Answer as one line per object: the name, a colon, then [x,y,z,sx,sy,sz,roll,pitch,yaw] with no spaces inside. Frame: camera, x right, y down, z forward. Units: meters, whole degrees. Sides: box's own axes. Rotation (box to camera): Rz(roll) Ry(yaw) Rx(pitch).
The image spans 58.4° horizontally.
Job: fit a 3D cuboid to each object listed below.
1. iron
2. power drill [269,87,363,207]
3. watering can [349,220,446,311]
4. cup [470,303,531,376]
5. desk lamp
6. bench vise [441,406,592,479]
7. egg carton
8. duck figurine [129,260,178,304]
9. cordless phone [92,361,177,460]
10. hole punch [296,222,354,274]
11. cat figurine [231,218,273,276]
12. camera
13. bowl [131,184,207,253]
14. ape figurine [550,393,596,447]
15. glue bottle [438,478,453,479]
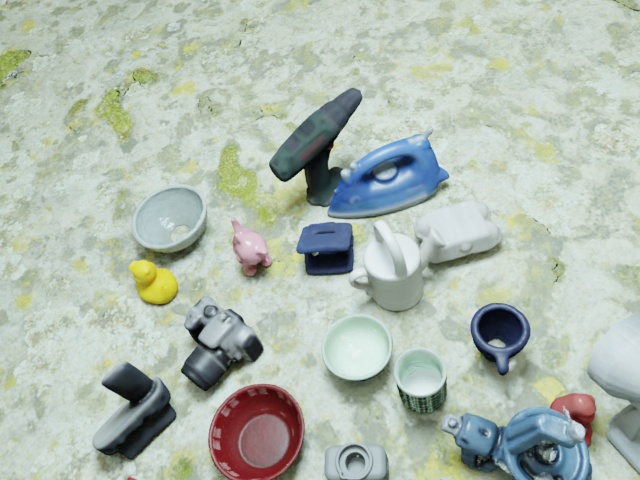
iron: [0.124,-0.135,1.152,0.258,0.142,0.118,-22,54,-3]
power drill: [0.007,-0.175,1.164,0.230,0.209,0.075,-39,57,-14]
watering can: [0.133,0.033,1.002,0.173,0.194,0.100,-40,57,-15]
cup: [0.291,0.174,0.930,0.091,0.095,0.118,-3,56,11]
desk lamp: [0.466,0.226,0.781,0.118,0.214,0.202,-31,55,-8]
bench vise: [0.272,0.285,0.781,0.207,0.220,0.121,-4,55,11]
egg carton: [0.258,-0.014,1.082,0.150,0.069,0.107,-16,54,2]
duck figurine: [-0.339,0.077,1.147,0.104,0.086,0.077,26,66,27]
cordless phone: [-0.334,0.274,0.949,0.093,0.185,0.148,31,68,29]
hole punch: [0.010,0.004,1.113,0.108,0.091,0.101,-5,55,10]
cat figurine: [-0.142,0.008,1.129,0.067,0.118,0.127,-29,55,-8]
camera: [-0.198,0.188,1.029,0.142,0.101,0.137,28,66,28]
bowl: [-0.310,-0.034,1.223,0.167,0.075,0.167,-6,55,9]
ape figurine: [0.384,0.258,0.853,0.078,0.092,0.076,-40,57,-14]
glue bottle: [0.165,0.355,0.787,0.078,0.173,0.037,-35,56,-12]
